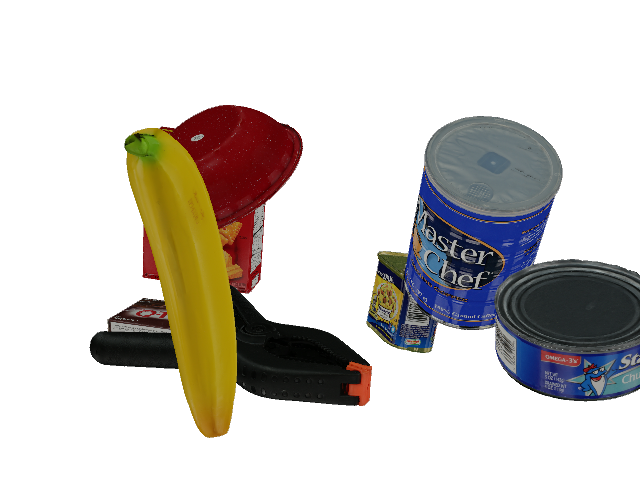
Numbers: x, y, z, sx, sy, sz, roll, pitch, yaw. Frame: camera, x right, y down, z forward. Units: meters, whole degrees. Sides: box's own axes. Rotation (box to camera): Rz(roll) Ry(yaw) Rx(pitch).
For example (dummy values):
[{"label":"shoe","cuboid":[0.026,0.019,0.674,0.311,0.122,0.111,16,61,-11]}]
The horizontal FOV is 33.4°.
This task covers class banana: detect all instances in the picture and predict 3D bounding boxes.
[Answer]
[{"label":"banana","cuboid":[-0.075,0.015,0.577,0.037,0.198,0.069,-2,34,15]}]

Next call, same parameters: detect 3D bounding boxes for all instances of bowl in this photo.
[{"label":"bowl","cuboid":[-0.100,-0.077,0.999,0.162,0.055,0.162,-21,34,15]}]

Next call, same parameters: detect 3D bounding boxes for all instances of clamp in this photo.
[{"label":"clamp","cuboid":[-0.048,0.081,0.830,0.210,0.036,0.164,11,20,25]}]

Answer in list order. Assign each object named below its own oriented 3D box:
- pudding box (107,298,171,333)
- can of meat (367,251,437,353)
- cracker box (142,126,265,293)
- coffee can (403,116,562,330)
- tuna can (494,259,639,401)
[{"label":"pudding box","cuboid":[-0.184,0.103,1.275,0.114,0.039,0.090,3,14,19]},{"label":"can of meat","cuboid":[0.093,0.067,1.166,0.057,0.084,0.102,6,13,-20]},{"label":"cracker box","cuboid":[-0.165,-0.041,1.513,0.164,0.214,0.072,9,23,10]},{"label":"coffee can","cuboid":[0.124,-0.012,0.841,0.102,0.103,0.140,0,-42,-4]},{"label":"tuna can","cuboid":[0.133,0.045,0.549,0.086,0.034,0.086,-4,28,2]}]
